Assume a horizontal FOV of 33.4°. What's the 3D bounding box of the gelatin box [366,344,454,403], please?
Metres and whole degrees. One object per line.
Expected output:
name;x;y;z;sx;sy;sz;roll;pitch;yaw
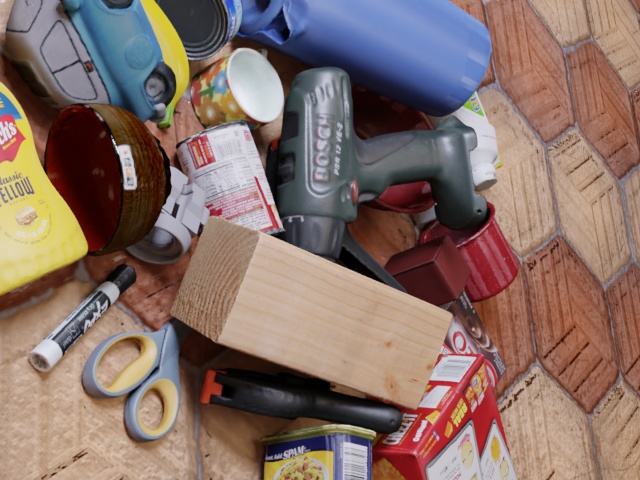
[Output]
gelatin box;0.096;0.137;1.062;0.073;0.030;0.089;40;71;-33

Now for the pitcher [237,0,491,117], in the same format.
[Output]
pitcher;0.046;-0.222;1.051;0.242;0.145;0.149;22;90;-28

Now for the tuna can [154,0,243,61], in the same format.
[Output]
tuna can;-0.112;-0.204;0.943;0.086;0.086;0.033;57;37;-16

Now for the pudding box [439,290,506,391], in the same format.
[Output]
pudding box;0.150;0.123;1.152;0.113;0.039;0.089;59;40;-13

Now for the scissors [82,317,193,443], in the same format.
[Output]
scissors;-0.111;0.091;0.866;0.201;0.016;0.096;-28;97;-52

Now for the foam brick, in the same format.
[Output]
foam brick;0.108;0.038;1.109;0.051;0.078;0.053;55;39;-15

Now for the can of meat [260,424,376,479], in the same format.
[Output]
can of meat;-0.003;0.202;0.878;0.057;0.102;0.084;23;59;-42

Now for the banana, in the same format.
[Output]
banana;-0.169;-0.192;0.907;0.197;0.037;0.069;52;40;-21

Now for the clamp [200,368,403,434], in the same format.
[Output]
clamp;-0.028;0.131;0.904;0.171;0.120;0.039;16;82;-26

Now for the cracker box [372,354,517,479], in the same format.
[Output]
cracker box;0.119;0.238;1.002;0.164;0.072;0.213;-43;123;-50

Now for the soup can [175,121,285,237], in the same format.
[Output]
soup can;-0.078;-0.044;0.925;0.068;0.069;0.102;-17;87;-53

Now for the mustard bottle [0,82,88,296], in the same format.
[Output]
mustard bottle;-0.240;-0.058;0.740;0.096;0.058;0.191;-29;97;-47

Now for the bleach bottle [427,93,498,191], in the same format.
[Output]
bleach bottle;0.129;-0.168;1.191;0.102;0.068;0.251;-1;62;-45

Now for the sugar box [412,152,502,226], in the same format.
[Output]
sugar box;0.145;-0.093;1.242;0.175;0.048;0.093;-35;99;-48

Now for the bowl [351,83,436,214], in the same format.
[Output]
bowl;0.055;-0.091;1.108;0.161;0.055;0.162;20;55;-32

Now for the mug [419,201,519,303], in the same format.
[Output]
mug;0.167;0.011;1.196;0.081;0.093;0.117;58;2;-22

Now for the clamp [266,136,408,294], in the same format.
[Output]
clamp;-0.007;0.001;1.018;0.164;0.036;0.210;-29;94;-46

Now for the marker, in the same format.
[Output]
marker;-0.174;0.055;0.801;0.020;0.020;0.121;57;39;-16

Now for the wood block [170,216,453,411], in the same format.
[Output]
wood block;-0.004;0.061;0.876;0.205;0.091;0.090;23;87;-33
